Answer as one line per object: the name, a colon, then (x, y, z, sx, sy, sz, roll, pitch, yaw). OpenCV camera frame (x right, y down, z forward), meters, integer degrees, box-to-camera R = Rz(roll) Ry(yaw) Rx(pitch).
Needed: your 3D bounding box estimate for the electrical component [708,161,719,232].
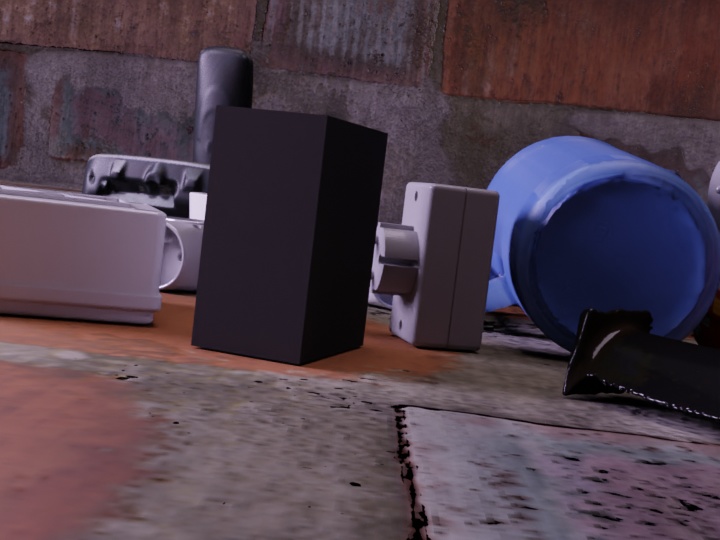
electrical component: (0.231, -0.040, 0.585, 0.074, 0.052, 0.138, 4, 5, -17)

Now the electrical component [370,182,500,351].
electrical component: (0.026, -0.005, 0.563, 0.076, 0.083, 0.047, 6, 4, -14)

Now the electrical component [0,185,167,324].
electrical component: (-0.158, -0.011, 0.544, 0.109, 0.056, 0.109, 6, 4, -17)

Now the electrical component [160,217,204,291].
electrical component: (-0.094, -0.008, 0.688, 0.079, 0.044, 0.077, 8, 4, 24)

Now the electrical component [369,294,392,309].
electrical component: (0.000, 0.000, 0.737, 0.079, 0.043, 0.077, 5, 5, -16)

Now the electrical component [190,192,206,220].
electrical component: (-0.072, -0.020, 0.780, 0.108, 0.060, 0.108, 7, 4, 0)
